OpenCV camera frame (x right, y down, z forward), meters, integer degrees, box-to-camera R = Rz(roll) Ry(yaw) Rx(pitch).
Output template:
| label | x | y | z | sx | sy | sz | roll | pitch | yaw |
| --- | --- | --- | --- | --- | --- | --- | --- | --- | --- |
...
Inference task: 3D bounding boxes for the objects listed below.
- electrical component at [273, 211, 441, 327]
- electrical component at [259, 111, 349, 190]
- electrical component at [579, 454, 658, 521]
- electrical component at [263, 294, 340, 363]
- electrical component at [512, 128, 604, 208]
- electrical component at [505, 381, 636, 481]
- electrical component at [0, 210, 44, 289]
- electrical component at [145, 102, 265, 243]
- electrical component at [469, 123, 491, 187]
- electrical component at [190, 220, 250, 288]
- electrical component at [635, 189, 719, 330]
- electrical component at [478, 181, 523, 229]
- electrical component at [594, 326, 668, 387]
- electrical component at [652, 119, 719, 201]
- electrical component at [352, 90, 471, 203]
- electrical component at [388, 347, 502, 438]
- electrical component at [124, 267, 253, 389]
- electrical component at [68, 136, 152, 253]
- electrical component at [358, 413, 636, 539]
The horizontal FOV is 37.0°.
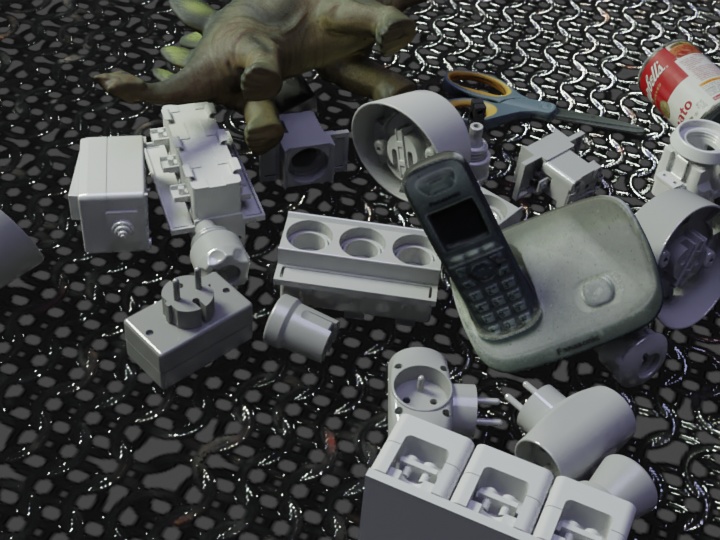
| label | x | y | z | sx | sy | sz | roll | pitch | yaw |
| --- | --- | --- | --- | --- | --- | --- | --- | --- | --- |
| electrical component | 0.000 | 0.000 | 0.832 | 0.121 | 0.063 | 0.078 | 8 | 43 | 3 |
| electrical component | -0.053 | -0.109 | 0.959 | 0.081 | 0.042 | 0.063 | -9 | 42 | -16 |
| electrical component | 0.159 | 0.152 | 0.698 | 0.055 | 0.045 | 0.045 | -31 | 54 | -32 |
| electrical component | -0.043 | 0.044 | 0.799 | 0.046 | 0.040 | 0.040 | 23 | 45 | 9 |
| electrical component | 0.177 | -0.086 | 0.957 | 0.081 | 0.042 | 0.064 | -29 | 54 | -30 |
| electrical component | 0.136 | 0.106 | 0.745 | 0.077 | 0.044 | 0.079 | -29 | 52 | -31 |
| electrical component | -0.293 | -0.027 | 0.811 | 0.099 | 0.099 | 0.064 | 29 | 54 | 23 |
| electrical component | -0.135 | -0.086 | 0.911 | 0.079 | 0.063 | 0.121 | -11 | 45 | -17 |
| electrical component | 0.099 | -0.102 | 0.952 | 0.035 | 0.061 | 0.035 | 3 | 43 | -2 |
| electrical component | -0.114 | -0.015 | 0.851 | 0.043 | 0.043 | 0.062 | -13 | 44 | -18 |
| electrical component | 0.251 | -0.012 | 0.847 | 0.099 | 0.099 | 0.064 | -20 | 42 | -24 |
| electrical component | 0.097 | -0.029 | 0.872 | 0.081 | 0.063 | 0.042 | 34 | 51 | 28 |
| electrical component | 0.195 | 0.054 | 0.808 | 0.048 | 0.048 | 0.062 | -21 | 42 | -25 |
| electrical component | 0.304 | -0.098 | 0.971 | 0.078 | 0.057 | 0.058 | -23 | 50 | -27 |
| electrical component | 0.044 | -0.105 | 0.924 | 0.099 | 0.099 | 0.064 | 35 | 45 | 28 |
| electrical component | 0.059 | 0.096 | 0.748 | 0.079 | 0.044 | 0.077 | 3 | 43 | -2 |
| electrical component | -0.124 | 0.030 | 0.779 | 0.083 | 0.075 | 0.047 | -30 | 53 | -32 |
| electrical component | -0.203 | -0.058 | 0.875 | 0.061 | 0.061 | 0.096 | -3 | 44 | -9 |
| electrical component | 0.081 | 0.156 | 0.653 | 0.150 | 0.089 | 0.061 | 20 | 45 | 16 |
